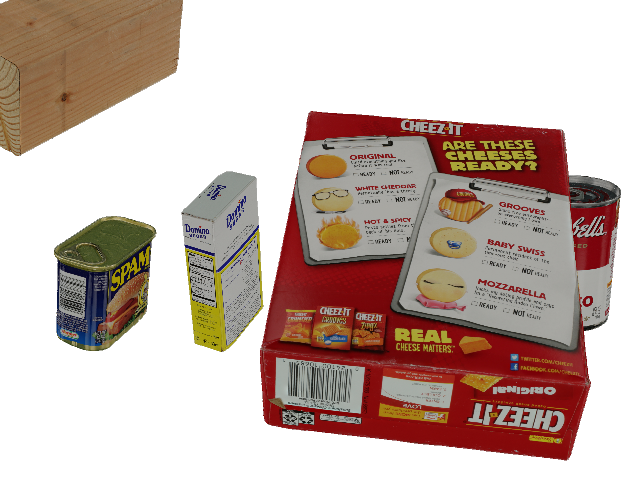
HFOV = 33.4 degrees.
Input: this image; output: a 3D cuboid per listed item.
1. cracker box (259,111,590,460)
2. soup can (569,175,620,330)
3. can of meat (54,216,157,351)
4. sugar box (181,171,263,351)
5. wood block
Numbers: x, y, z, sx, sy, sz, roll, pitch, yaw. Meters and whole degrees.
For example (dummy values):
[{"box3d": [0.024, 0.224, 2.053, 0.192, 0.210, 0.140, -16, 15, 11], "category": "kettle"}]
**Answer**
[{"box3d": [0.061, 0.017, 0.616, 0.164, 0.072, 0.213, 5, 41, 4], "category": "cracker box"}, {"box3d": [0.186, 0.009, 0.801, 0.068, 0.102, 0.068, -1, 21, 0], "category": "soup can"}, {"box3d": [-0.188, 0.037, 0.933, 0.057, 0.084, 0.102, 15, 25, 15], "category": "can of meat"}, {"box3d": [-0.103, 0.023, 1.138, 0.048, 0.176, 0.093, 13, 37, 22], "category": "sugar box"}, {"box3d": [-0.224, -0.169, 0.956, 0.090, 0.091, 0.205, 29, 41, 21], "category": "wood block"}]
